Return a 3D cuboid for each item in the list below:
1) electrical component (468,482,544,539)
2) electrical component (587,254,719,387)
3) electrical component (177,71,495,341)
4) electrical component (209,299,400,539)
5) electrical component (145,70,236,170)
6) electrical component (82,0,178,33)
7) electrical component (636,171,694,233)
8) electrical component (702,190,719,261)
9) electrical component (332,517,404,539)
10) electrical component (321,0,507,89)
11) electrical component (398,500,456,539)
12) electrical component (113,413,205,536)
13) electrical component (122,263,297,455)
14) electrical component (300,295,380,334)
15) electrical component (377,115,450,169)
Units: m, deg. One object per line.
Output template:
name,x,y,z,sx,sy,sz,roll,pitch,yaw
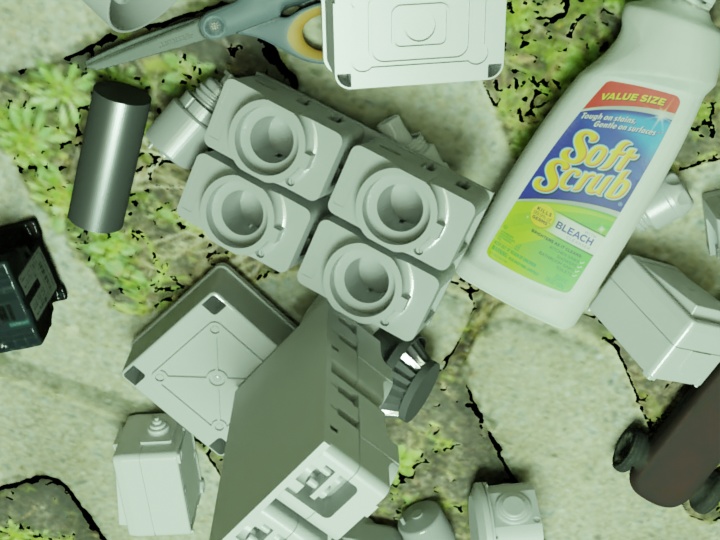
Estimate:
electrical component,0.119,0.213,0.881,0.051,0.080,0.080,-5,117,-2
electrical component,0.218,0.029,0.780,0.062,0.096,0.061,12,121,-37
electrical component,-0.020,-0.044,0.725,0.186,0.060,0.105,28,110,10
electrical component,-0.034,0.111,0.709,0.060,0.186,0.105,39,108,-17
electrical component,-0.114,-0.106,0.748,0.040,0.040,0.078,40,98,-17
electrical component,-0.138,-0.200,0.671,0.064,0.099,0.099,38,112,-9
electrical component,0.206,-0.044,0.773,0.061,0.035,0.035,-31,112,19
electrical component,0.295,-0.037,0.764,0.089,0.050,0.055,-12,116,8
electrical component,-0.012,0.244,0.911,0.095,0.059,0.053,9,117,-3
electrical component,0.033,-0.164,0.693,0.113,0.057,0.078,-5,118,-8
electrical component,0.063,0.232,0.913,0.040,0.040,0.078,-22,115,13
electrical component,-0.166,0.160,0.871,0.061,0.061,0.096,-3,117,3
electrical component,-0.106,0.069,0.827,0.109,0.056,0.109,-40,109,19
electrical component,0.000,0.000,0.791,0.074,0.052,0.138,39,112,-16
electrical component,0.033,-0.078,0.756,0.048,0.048,0.062,-25,106,14
